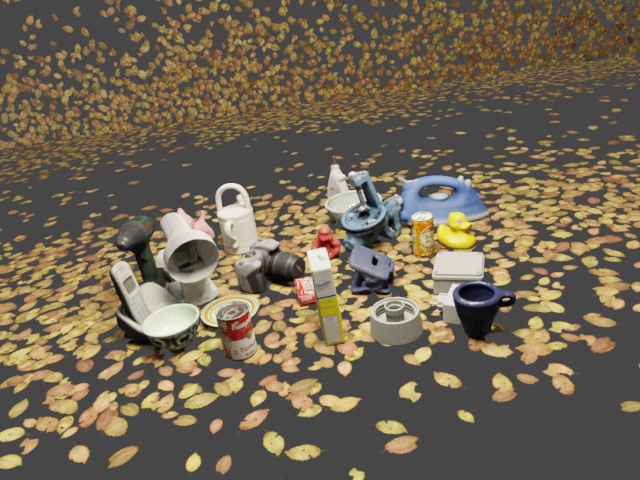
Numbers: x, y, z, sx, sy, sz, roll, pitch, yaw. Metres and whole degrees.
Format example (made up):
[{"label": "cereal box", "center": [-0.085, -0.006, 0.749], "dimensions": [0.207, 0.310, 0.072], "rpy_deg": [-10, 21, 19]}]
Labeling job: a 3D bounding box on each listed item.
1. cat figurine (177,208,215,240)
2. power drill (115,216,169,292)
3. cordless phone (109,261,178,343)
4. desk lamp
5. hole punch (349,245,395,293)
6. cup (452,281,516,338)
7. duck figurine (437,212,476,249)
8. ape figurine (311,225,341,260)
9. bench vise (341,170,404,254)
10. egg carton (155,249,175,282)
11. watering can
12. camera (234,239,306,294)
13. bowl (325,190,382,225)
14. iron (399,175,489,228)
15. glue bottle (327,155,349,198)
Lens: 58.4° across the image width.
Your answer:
[{"label": "cat figurine", "center": [-0.378, -0.041, 1.666], "dimensions": [0.067, 0.118, 0.128], "rpy_deg": [14, 33, 38]}, {"label": "power drill", "center": [-0.434, 0.043, 1.399], "dimensions": [0.075, 0.209, 0.229], "rpy_deg": [-10, 25, -4]}, {"label": "cordless phone", "center": [-0.392, 0.116, 1.261], "dimensions": [0.094, 0.185, 0.148], "rpy_deg": [-1, 26, 15]}, {"label": "desk lamp", "center": [-0.311, 0.052, 1.338], "dimensions": [0.118, 0.214, 0.202], "rpy_deg": [-20, 28, -23]}, {"label": "hole punch", "center": [0.121, 0.064, 1.327], "dimensions": [0.101, 0.091, 0.109], "rpy_deg": [-2, 26, 13]}, {"label": "cup", "center": [0.317, 0.139, 1.107], "dimensions": [0.117, 0.095, 0.092], "rpy_deg": [-3, 26, 11]}, {"label": "duck figurine", "center": [0.347, -0.031, 1.465], "dimensions": [0.078, 0.086, 0.104], "rpy_deg": [-29, 32, -37]}, {"label": "ape figurine", "center": [0.014, 0.005, 1.482], "dimensions": [0.077, 0.092, 0.076], "rpy_deg": [-3, 26, 10]}, {"label": "bench vise", "center": [0.129, -0.094, 1.506], "dimensions": [0.121, 0.220, 0.208], "rpy_deg": [8, 30, 31]}, {"label": "egg carton", "center": [-0.358, 0.051, 1.524], "dimensions": [0.151, 0.069, 0.107], "rpy_deg": [-28, 32, -36]}, {"label": "watering can", "center": [-0.234, -0.069, 1.591], "dimensions": [0.101, 0.194, 0.172], "rpy_deg": [-13, 26, -9]}, {"label": "camera", "center": [-0.116, 0.059, 1.396], "dimensions": [0.136, 0.101, 0.143], "rpy_deg": [9, 30, 32]}, {"label": "bowl", "center": [0.100, -0.083, 1.662], "dimensions": [0.167, 0.075, 0.167], "rpy_deg": [-7, 25, 3]}, {"label": "iron", "center": [0.338, -0.120, 1.590], "dimensions": [0.258, 0.142, 0.118], "rpy_deg": [-6, 25, 5]}, {"label": "glue bottle", "center": [0.053, -0.176, 1.755], "dimensions": [0.077, 0.173, 0.037], "rpy_deg": [16, 34, 41]}]
